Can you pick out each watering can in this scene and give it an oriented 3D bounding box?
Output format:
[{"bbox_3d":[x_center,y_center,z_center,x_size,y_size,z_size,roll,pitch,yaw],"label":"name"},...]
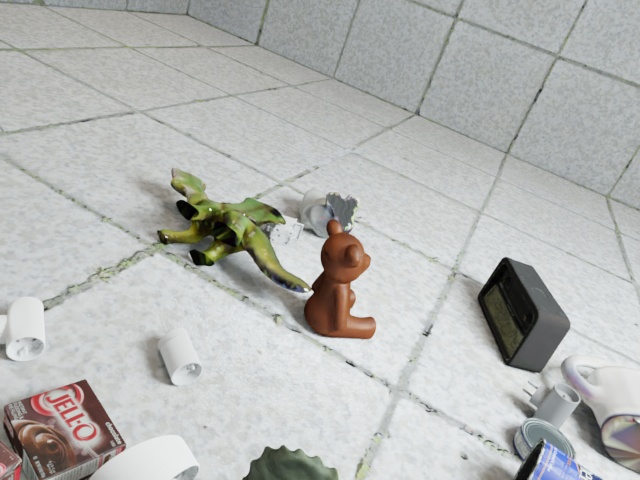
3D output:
[{"bbox_3d":[0.594,0.315,0.896,0.348,0.102,0.228,24,28,8],"label":"watering can"}]

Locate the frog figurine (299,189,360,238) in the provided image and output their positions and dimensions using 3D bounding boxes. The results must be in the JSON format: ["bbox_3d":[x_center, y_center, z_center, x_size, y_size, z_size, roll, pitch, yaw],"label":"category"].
[{"bbox_3d":[0.004,-0.062,1.223,0.139,0.122,0.159,-21,12,-42],"label":"frog figurine"}]

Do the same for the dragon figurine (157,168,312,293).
[{"bbox_3d":[-0.150,-0.034,1.008,0.412,0.120,0.246,28,30,15],"label":"dragon figurine"}]
